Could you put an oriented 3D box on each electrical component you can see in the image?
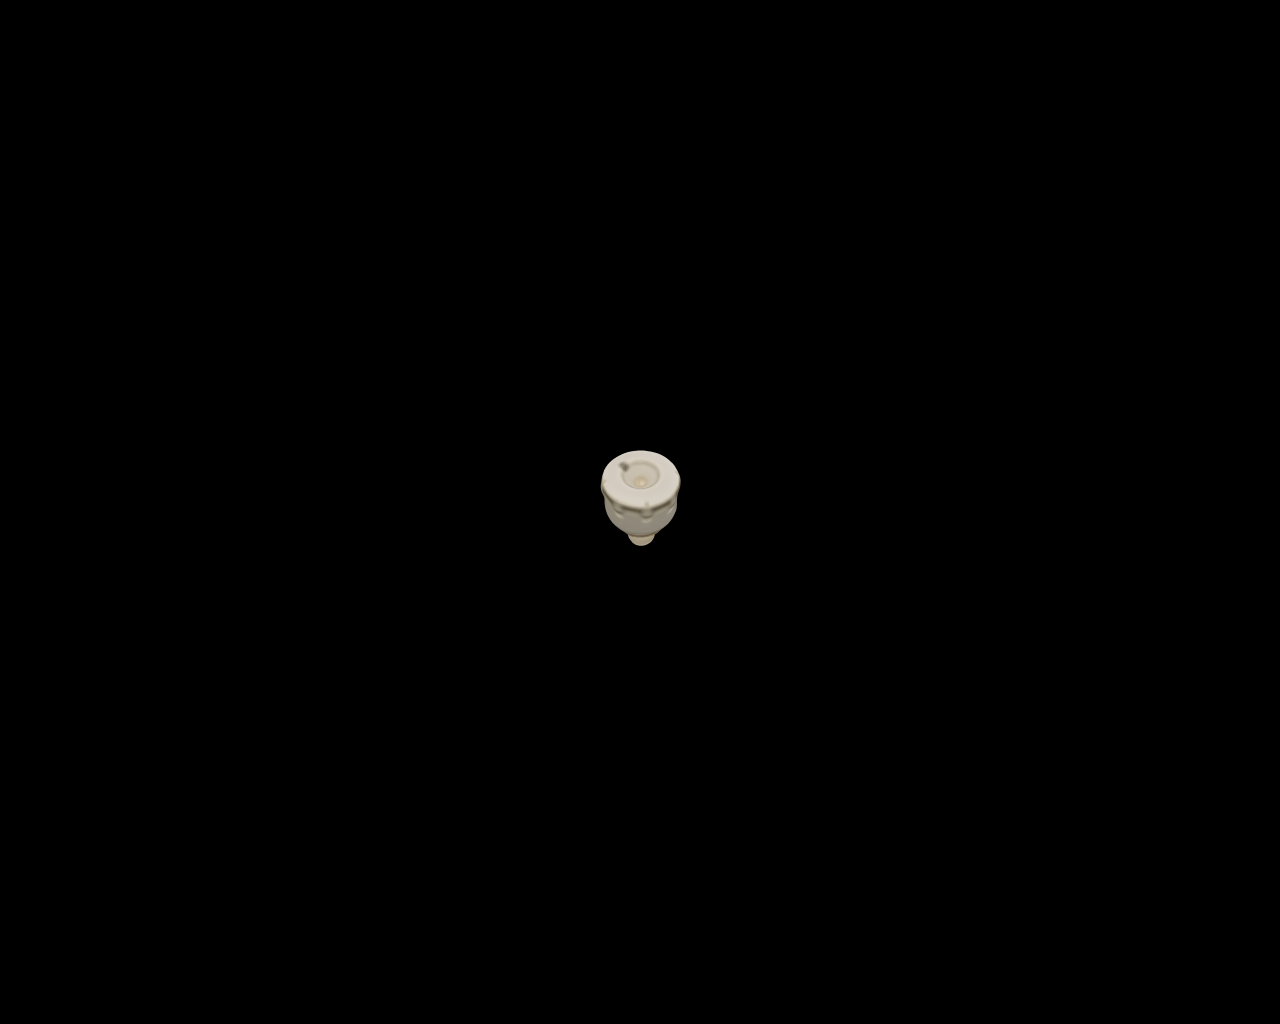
[{"bbox_3d":[0.001,-0.003,0.650,0.048,0.048,0.062,0,-40,0],"label":"electrical component"}]
